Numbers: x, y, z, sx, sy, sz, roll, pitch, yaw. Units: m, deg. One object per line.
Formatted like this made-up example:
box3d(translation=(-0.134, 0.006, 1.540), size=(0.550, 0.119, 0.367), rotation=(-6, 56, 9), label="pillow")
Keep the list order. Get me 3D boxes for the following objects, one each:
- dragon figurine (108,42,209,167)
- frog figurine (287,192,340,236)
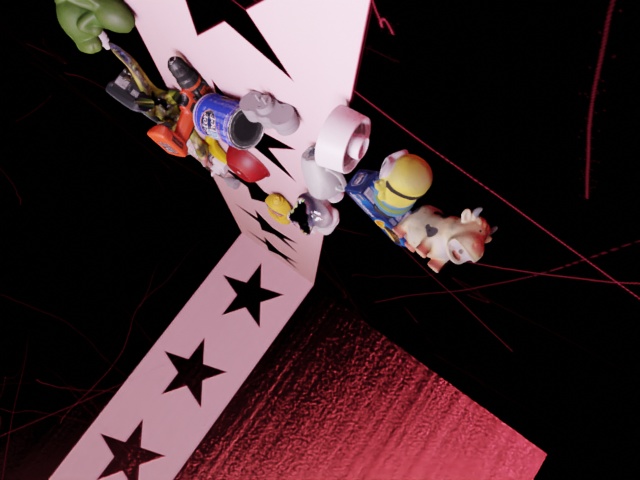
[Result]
box3d(translation=(-0.453, -0.387, 1.506), size=(0.407, 0.123, 0.244), rotation=(53, 172, -14), label="dragon figurine")
box3d(translation=(0.004, -0.072, 1.435), size=(0.160, 0.122, 0.138), rotation=(-2, -171, -42), label="frog figurine")
